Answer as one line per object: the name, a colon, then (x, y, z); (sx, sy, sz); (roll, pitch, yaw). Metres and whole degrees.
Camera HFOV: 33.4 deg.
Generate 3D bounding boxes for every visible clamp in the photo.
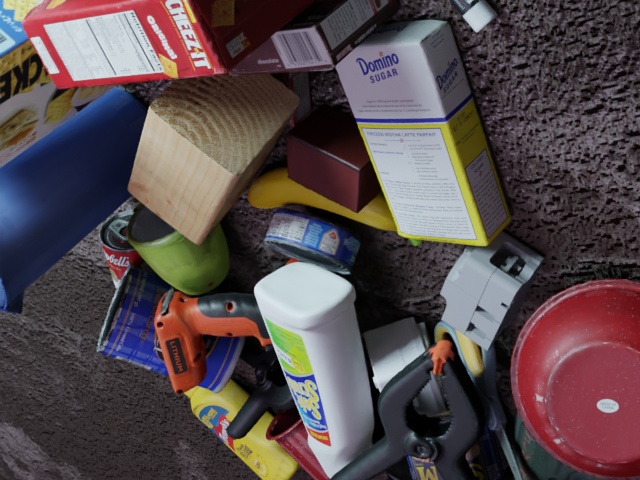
clamp: (0.084, 0.179, 0.952); (0.165, 0.036, 0.210); (7, 122, 15)
clamp: (-0.056, 0.163, 1.188); (0.172, 0.039, 0.120); (-10, 81, 51)

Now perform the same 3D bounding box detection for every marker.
marker: (0.075, -0.194, 0.732); (0.121, 0.020, 0.020); (48, 146, -3)

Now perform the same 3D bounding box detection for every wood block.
wood block: (-0.099, -0.079, 0.933); (0.090, 0.090, 0.206); (38, 158, -2)

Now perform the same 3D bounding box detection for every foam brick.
foam brick: (0.017, -0.069, 0.897); (0.078, 0.052, 0.051); (29, 143, 27)

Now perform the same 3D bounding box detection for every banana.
banana: (0.000, -0.037, 0.962); (0.198, 0.037, 0.069); (17, 137, 37)

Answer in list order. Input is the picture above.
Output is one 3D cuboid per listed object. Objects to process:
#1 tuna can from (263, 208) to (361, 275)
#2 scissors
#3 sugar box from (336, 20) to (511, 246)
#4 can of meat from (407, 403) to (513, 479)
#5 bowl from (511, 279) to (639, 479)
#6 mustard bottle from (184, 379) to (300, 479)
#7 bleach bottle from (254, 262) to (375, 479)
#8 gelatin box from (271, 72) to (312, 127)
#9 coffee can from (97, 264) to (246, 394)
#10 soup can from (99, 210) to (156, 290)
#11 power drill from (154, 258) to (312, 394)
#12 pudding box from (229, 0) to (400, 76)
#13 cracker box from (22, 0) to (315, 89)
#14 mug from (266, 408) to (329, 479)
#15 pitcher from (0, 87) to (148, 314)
tuna can: (-0.006, 0.001, 0.977); (0.086, 0.034, 0.086); (20, 171, 3)
scissors: (0.145, 0.150, 0.951); (0.096, 0.016, 0.202); (168, 88, -68)
sugar box: (0.079, -0.081, 0.824); (0.094, 0.048, 0.176); (7, 127, 43)
can of meat: (0.128, 0.193, 1.016); (0.102, 0.057, 0.084); (-12, 96, 34)
bowl: (0.218, 0.113, 0.794); (0.162, 0.055, 0.162); (4, 102, 20)
mustard bottle: (-0.102, 0.225, 1.328); (0.191, 0.058, 0.096); (42, 148, 7)
bleach bottle: (0.013, 0.147, 1.012); (0.103, 0.068, 0.251); (24, 137, 51)
gelatin box: (-0.046, -0.147, 0.903); (0.073, 0.030, 0.089); (26, 141, 28)
coffee can: (-0.161, 0.098, 1.172); (0.140, 0.102, 0.103); (21, 149, -14)
soup can: (-0.209, 0.025, 1.227); (0.069, 0.068, 0.102); (25, 142, 29)
power drill: (-0.062, 0.106, 1.082); (0.188, 0.057, 0.184); (-9, 115, 8)
pudding box: (-0.011, -0.162, 0.796); (0.114, 0.089, 0.039); (7, 132, 43)
cracker box: (-0.100, -0.188, 0.800); (0.214, 0.164, 0.072); (4, 130, 46)
mug: (0.007, 0.210, 1.169); (0.081, 0.093, 0.117); (47, 141, -10)
pitcher: (-0.273, -0.059, 1.050); (0.145, 0.242, 0.149); (37, 145, 14)
